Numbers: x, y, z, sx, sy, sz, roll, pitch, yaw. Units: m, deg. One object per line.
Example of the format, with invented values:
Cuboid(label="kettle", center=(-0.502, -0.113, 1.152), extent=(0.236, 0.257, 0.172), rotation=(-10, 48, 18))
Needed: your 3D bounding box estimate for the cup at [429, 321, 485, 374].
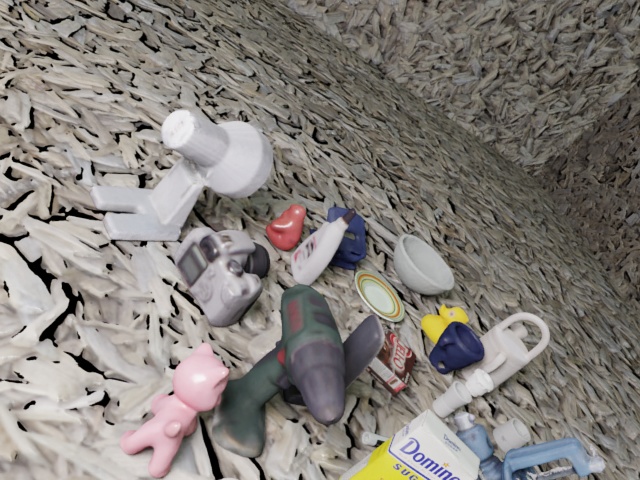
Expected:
Cuboid(label="cup", center=(0.255, 0.221, 1.131), extent=(0.118, 0.094, 0.091), rotation=(13, 39, -44))

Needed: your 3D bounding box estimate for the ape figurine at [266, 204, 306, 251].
Cuboid(label="ape figurine", center=(-0.059, -0.031, 1.087), extent=(0.078, 0.092, 0.076), rotation=(6, 44, -49))

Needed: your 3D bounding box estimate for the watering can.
Cuboid(label="watering can", center=(0.389, 0.222, 1.197), extent=(0.101, 0.193, 0.173), rotation=(38, 27, -7))

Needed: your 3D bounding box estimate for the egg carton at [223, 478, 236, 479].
Cuboid(label="egg carton", center=(-0.095, 0.315, 0.568), extent=(0.107, 0.069, 0.150), rotation=(39, 27, -6))

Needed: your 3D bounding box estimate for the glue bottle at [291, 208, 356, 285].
Cuboid(label="glue bottle", center=(0.010, 0.004, 1.038), extent=(0.037, 0.173, 0.078), rotation=(23, 33, -32))

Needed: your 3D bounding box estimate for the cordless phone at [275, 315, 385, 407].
Cuboid(label="cordless phone", center=(0.025, 0.151, 0.833), extent=(0.094, 0.185, 0.147), rotation=(20, 34, -36))

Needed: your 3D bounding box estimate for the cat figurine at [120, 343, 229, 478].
Cuboid(label="cat figurine", center=(-0.148, 0.180, 0.640), extent=(0.067, 0.117, 0.128), rotation=(39, 27, -6))

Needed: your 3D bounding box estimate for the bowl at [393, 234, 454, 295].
Cuboid(label="bowl", center=(0.228, 0.071, 1.334), extent=(0.168, 0.074, 0.167), rotation=(32, 29, -20))

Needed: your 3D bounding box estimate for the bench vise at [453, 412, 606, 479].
Cuboid(label="bench vise", center=(0.297, 0.347, 0.870), extent=(0.207, 0.219, 0.122), rotation=(42, 27, 0))

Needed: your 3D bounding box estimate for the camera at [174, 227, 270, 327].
Cuboid(label="camera", center=(-0.128, 0.043, 0.882), extent=(0.137, 0.100, 0.143), rotation=(-2, 50, -54))

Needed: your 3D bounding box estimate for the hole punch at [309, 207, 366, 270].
Cuboid(label="hole punch", center=(0.050, -0.003, 1.190), extent=(0.109, 0.091, 0.101), rotation=(16, 37, -40))

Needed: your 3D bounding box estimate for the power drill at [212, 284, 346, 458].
Cuboid(label="power drill", center=(-0.045, 0.168, 0.692), extent=(0.076, 0.208, 0.229), rotation=(30, 30, -23))

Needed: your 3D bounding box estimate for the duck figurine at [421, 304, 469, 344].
Cuboid(label="duck figurine", center=(0.281, 0.184, 1.228), extent=(0.104, 0.086, 0.078), rotation=(44, 27, 4))

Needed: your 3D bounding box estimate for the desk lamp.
Cuboid(label="desk lamp", center=(-0.199, -0.099, 0.869), extent=(0.204, 0.213, 0.117), rotation=(-1, 49, -53))
